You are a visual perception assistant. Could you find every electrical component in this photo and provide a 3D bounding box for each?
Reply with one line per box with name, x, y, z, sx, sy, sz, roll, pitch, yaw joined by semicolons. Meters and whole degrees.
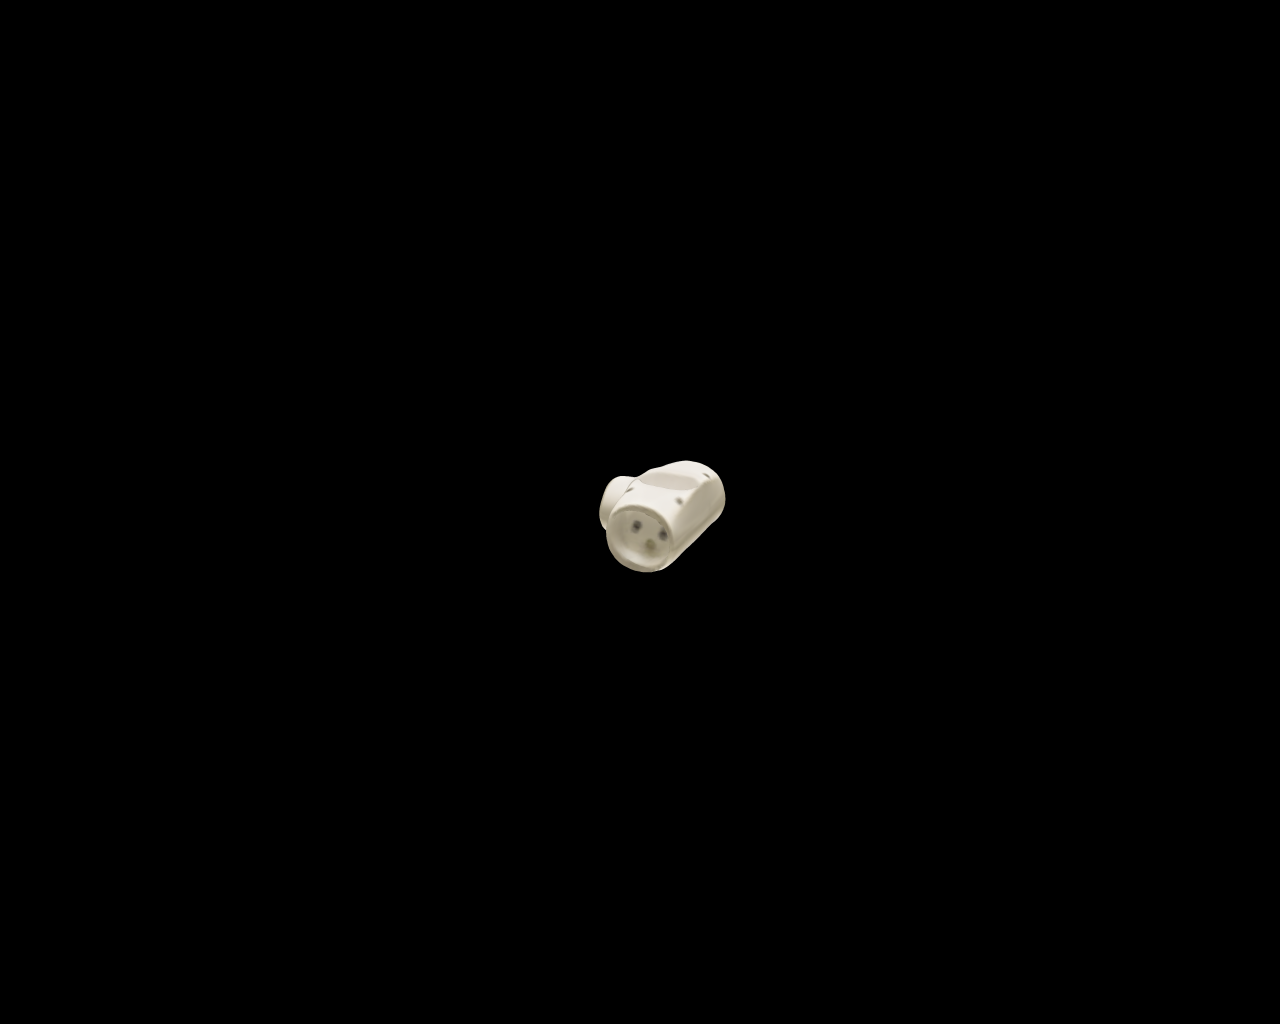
electrical component;0.001;-0.003;0.650;0.079;0.043;0.077;12;27;25
